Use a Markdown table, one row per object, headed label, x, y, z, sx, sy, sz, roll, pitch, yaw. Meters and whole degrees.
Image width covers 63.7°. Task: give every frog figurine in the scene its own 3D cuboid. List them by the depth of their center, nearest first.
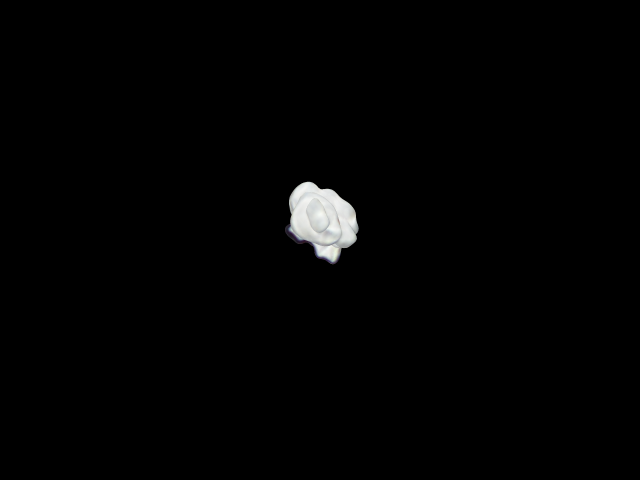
| label | x | y | z | sx | sy | sz | roll | pitch | yaw |
| --- | --- | --- | --- | --- | --- | --- | --- | --- | --- |
| frog figurine | 0.003 | -0.043 | 0.850 | 0.123 | 0.139 | 0.156 | -30 | -22 | -13 |
